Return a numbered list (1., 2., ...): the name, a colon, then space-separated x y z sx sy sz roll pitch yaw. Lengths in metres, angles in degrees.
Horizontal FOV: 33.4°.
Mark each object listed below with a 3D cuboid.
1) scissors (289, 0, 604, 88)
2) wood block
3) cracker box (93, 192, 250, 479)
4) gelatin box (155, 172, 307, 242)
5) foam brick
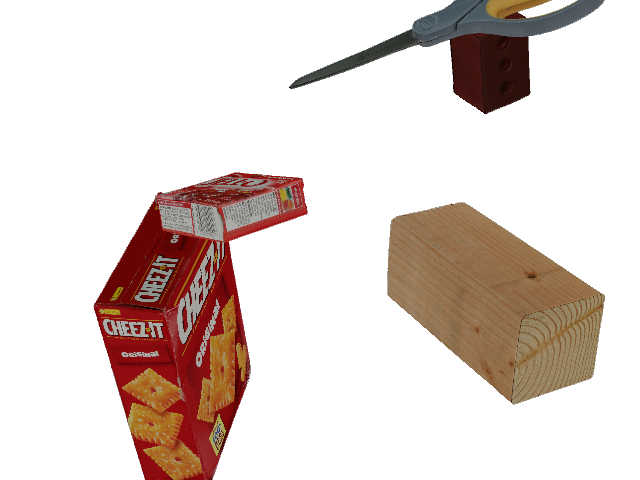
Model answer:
1. scissors: 0.078 -0.148 0.678 0.202 0.096 0.016 -8 -41 23
2. wood block: 0.153 0.050 0.985 0.090 0.090 0.206 -13 30 -25
3. cracker box: -0.123 0.090 0.962 0.072 0.214 0.164 3 37 12
4. gelatin box: -0.065 -0.026 0.761 0.073 0.030 0.089 -19 17 -34
5. foam brick: 0.150 -0.164 0.950 0.053 0.078 0.051 -24 38 -16
